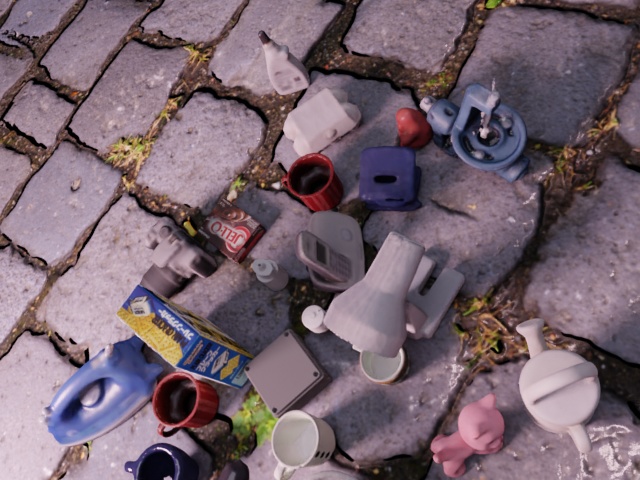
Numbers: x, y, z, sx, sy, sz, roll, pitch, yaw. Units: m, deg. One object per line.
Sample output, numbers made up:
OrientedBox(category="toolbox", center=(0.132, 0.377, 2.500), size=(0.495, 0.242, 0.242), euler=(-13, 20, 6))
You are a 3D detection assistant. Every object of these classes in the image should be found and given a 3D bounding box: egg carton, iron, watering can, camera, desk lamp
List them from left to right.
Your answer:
OrientedBox(category="iron", center=(-0.421, 0.282, 1.042), size=(0.258, 0.142, 0.118), euler=(-43, 60, -1))
OrientedBox(category="camera", center=(-0.302, 0.042, 1.124), size=(0.142, 0.101, 0.137), euler=(39, 85, 30))
OrientedBox(category="egg carton", center=(0.004, -0.234, 1.144), size=(0.150, 0.070, 0.107), euler=(-34, 60, 4))
OrientedBox(category="desk lamp", center=(0.115, 0.086, 0.878), size=(0.117, 0.214, 0.203), euler=(28, 80, 29))
OrientedBox(category="watering can", center=(0.314, 0.192, 0.766), size=(0.101, 0.194, 0.172), euler=(-42, 60, 0))

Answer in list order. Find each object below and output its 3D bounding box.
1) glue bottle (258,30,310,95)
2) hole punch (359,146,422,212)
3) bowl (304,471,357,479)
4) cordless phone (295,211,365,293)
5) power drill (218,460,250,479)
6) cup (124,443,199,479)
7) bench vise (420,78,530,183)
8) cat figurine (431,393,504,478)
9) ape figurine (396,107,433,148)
OrientedBox(category="glue bottle", center=(-0.084, -0.369, 1.177), size=(0.078, 0.173, 0.037), euler=(-12, 64, 16))
OrientedBox(category="hole punch", center=(0.126, -0.109, 1.030), size=(0.108, 0.091, 0.101), euler=(2, 69, 22))
OrientedBox(category="bowl", center=(0.025, 0.430, 0.843), size=(0.167, 0.075, 0.167), euler=(-8, 65, 18))
OrientedBox(category="cordless phone", center=(0.009, 0.003, 0.972), size=(0.094, 0.185, 0.147), euler=(-13, 64, 16))
OrientedBox(category="power drill", center=(-0.117, 0.434, 0.819), size=(0.075, 0.209, 0.230), euler=(12, 72, 25))
OrientedBox(category="cup", center=(-0.258, 0.389, 0.959), size=(0.117, 0.095, 0.092), euler=(0, 68, 21))
OrientedBox(category="bench vise", center=(0.242, -0.190, 0.946), size=(0.206, 0.220, 0.121), euler=(19, 76, 27))
OrientedBox(category="cat figurine", center=(0.212, 0.278, 0.812), size=(0.128, 0.118, 0.067), euler=(-37, 60, 3))
OrientedBox(category="ape figurine", center=(0.166, -0.214, 1.060), size=(0.076, 0.092, 0.078), euler=(17, 75, 27))
